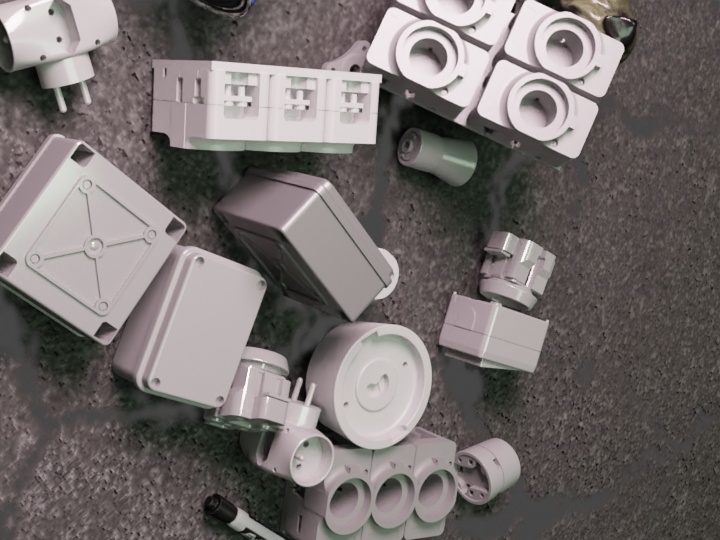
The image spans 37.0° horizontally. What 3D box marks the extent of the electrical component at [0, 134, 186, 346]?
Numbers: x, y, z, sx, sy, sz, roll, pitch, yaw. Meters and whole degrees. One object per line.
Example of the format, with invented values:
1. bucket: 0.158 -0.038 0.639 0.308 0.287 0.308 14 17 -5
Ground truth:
1. electrical component: -0.198 -0.021 0.755 0.109 0.056 0.108 42 73 -36

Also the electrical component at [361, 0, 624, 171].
1. electrical component: 0.107 -0.171 0.876 0.186 0.060 0.105 25 84 -4

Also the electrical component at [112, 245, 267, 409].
1. electrical component: -0.129 0.042 0.822 0.078 0.057 0.113 23 85 -39

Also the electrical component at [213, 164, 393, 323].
1. electrical component: -0.045 -0.022 0.843 0.056 0.109 0.108 -48 124 -17

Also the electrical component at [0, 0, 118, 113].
1. electrical component: -0.204 -0.148 0.731 0.077 0.043 0.079 -26 114 -32

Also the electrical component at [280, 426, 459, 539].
1. electrical component: 0.012 0.194 0.963 0.150 0.062 0.089 3 97 -39

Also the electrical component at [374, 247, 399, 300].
1. electrical component: 0.000 0.000 0.917 0.045 0.055 0.045 -9 105 -37

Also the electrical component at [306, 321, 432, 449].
1. electrical component: 0.003 0.096 0.935 0.108 0.060 0.108 -8 102 -38

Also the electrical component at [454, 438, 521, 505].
1. electrical component: 0.125 0.196 1.059 0.047 0.055 0.055 -18 110 -39

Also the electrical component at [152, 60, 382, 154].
1. electrical component: -0.070 -0.122 0.813 0.150 0.089 0.061 -4 102 -38

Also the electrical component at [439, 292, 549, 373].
1. electrical component: 0.131 0.065 1.031 0.096 0.062 0.061 18 88 -39

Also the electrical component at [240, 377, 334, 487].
1. electrical component: -0.055 0.129 0.886 0.043 0.077 0.079 20 87 -39

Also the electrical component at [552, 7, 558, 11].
1. electrical component: 0.207 -0.227 1.041 0.079 0.044 0.077 23 85 -39

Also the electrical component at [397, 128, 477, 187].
1. electrical component: 0.066 -0.103 0.959 0.065 0.044 0.044 13 91 -35

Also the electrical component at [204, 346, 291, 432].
1. electrical component: -0.088 0.095 0.859 0.058 0.078 0.057 25 65 -39

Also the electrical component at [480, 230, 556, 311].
1. electrical component: 0.149 0.004 1.036 0.078 0.058 0.057 28 79 -39
